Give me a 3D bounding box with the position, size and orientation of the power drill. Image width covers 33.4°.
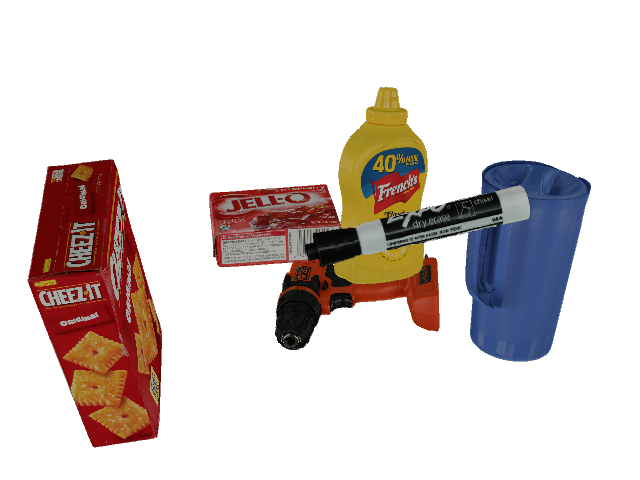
[{"bbox_3d":[0.044,0.069,1.237,0.188,0.057,0.184,0,27,7],"label":"power drill"}]

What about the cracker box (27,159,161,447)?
[{"bbox_3d":[-0.200,0.058,0.986,0.072,0.214,0.164,-8,40,-1],"label":"cracker box"}]

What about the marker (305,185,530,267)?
[{"bbox_3d":[0.051,-0.007,0.570,0.121,0.020,0.020,-13,1,-3],"label":"marker"}]

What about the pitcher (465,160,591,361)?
[{"bbox_3d":[0.250,0.030,1.356,0.149,0.243,0.145,5,24,1],"label":"pitcher"}]

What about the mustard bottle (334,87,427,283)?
[{"bbox_3d":[0.063,-0.056,1.066,0.096,0.192,0.058,-8,18,-31],"label":"mustard bottle"}]

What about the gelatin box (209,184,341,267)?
[{"bbox_3d":[-0.033,-0.012,0.759,0.089,0.030,0.073,-4,25,-6],"label":"gelatin box"}]
